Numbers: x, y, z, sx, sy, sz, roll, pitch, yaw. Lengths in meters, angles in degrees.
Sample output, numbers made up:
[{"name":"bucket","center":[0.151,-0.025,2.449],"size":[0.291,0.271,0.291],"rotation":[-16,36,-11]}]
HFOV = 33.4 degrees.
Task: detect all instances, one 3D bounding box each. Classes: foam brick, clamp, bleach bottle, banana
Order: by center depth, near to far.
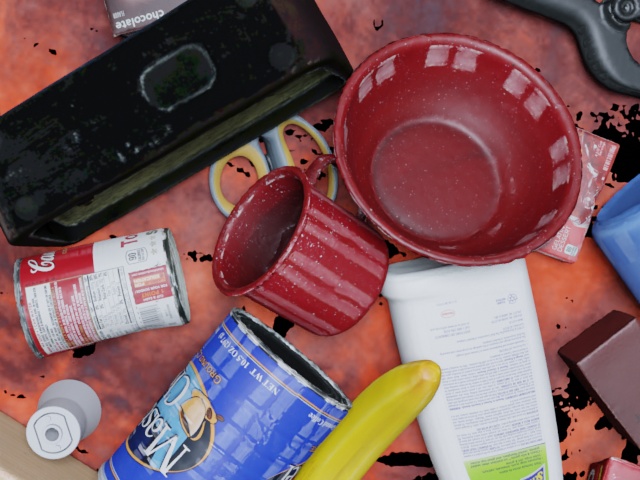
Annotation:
[{"name":"banana","center":[0.023,0.143,0.712],"size":[0.037,0.069,0.198],"rotation":[30,112,-11]},{"name":"clamp","center":[0.189,-0.154,0.722],"size":[0.120,0.039,0.171],"rotation":[-33,96,1]},{"name":"bleach bottle","center":[0.111,0.134,0.731],"size":[0.102,0.068,0.251],"rotation":[-11,97,-2]},{"name":"foam brick","center":[0.212,0.095,0.738],"size":[0.053,0.051,0.078],"rotation":[-36,95,1]}]

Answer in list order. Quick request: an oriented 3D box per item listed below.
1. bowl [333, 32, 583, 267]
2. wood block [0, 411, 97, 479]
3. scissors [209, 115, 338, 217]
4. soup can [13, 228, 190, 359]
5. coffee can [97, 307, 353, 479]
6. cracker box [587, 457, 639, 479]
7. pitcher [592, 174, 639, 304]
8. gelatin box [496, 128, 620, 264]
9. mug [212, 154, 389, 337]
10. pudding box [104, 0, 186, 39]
[{"name":"bowl","center":[0.082,-0.050,0.682],"size":[0.162,0.055,0.162],"rotation":[4,68,-10]},{"name":"wood block","center":[-0.203,0.185,0.703],"size":[0.206,0.091,0.090],"rotation":[34,93,-6]},{"name":"scissors","center":[-0.058,-0.100,0.725],"size":[0.096,0.016,0.202],"rotation":[-29,95,0]},{"name":"soup can","center":[-0.142,0.035,0.706],"size":[0.102,0.068,0.068],"rotation":[-13,95,-3]},{"name":"coffee can","center":[-0.062,0.130,0.700],"size":[0.103,0.103,0.140],"rotation":[40,91,-5]},{"name":"cracker box","center":[0.267,0.259,0.711],"size":[0.214,0.072,0.164],"rotation":[19,76,7]},{"name":"pitcher","center":[0.301,0.048,0.710],"size":[0.145,0.149,0.243],"rotation":[-38,93,15]},{"name":"gelatin box","center":[0.154,-0.037,0.734],"size":[0.073,0.030,0.089],"rotation":[20,92,-4]},{"name":"mug","center":[-0.005,0.001,0.694],"size":[0.081,0.093,0.117],"rotation":[32,79,-31]},{"name":"pudding box","center":[-0.090,-0.188,0.696],"size":[0.113,0.039,0.090],"rotation":[-15,92,8]}]
